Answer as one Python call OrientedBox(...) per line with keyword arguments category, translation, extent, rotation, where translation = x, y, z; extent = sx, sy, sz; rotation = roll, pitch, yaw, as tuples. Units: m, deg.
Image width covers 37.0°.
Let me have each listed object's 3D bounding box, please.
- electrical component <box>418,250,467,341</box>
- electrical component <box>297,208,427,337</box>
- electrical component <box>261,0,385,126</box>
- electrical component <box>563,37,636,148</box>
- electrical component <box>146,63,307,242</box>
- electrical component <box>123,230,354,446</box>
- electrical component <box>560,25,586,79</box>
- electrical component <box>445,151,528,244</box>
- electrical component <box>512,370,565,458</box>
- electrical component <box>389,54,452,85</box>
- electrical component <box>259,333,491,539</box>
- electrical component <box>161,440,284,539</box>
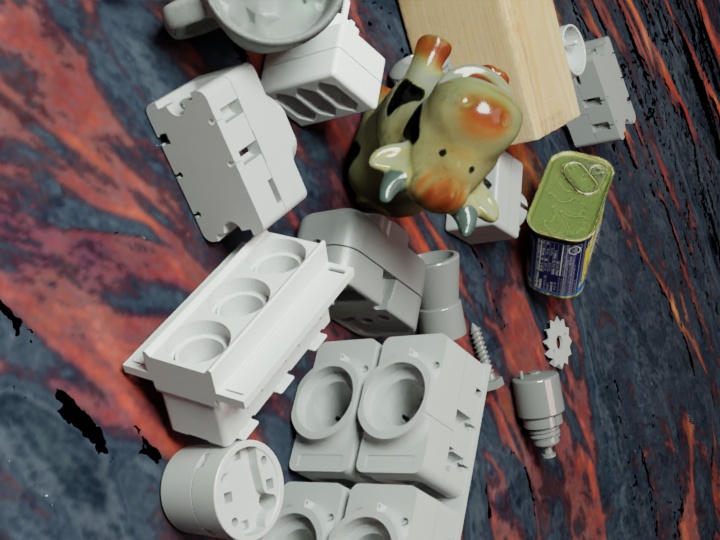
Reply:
OrientedBox(category="electrical component", translation=(0.058, 0.022, 0.805), extent=(0.044, 0.044, 0.065), rotation=(-29, 112, -50))
OrientedBox(category="electrical component", translation=(0.000, 0.000, 0.722), extent=(0.095, 0.054, 0.059), rotation=(35, 58, -44))
OrientedBox(category="electrical component", translation=(-0.022, -0.143, 0.707), extent=(0.047, 0.066, 0.076), rotation=(32, 60, -45))
OrientedBox(category="electrical component", translation=(0.218, -0.168, 1.028), extent=(0.050, 0.056, 0.089), rotation=(-49, 122, -44))
OrientedBox(category="electrical component", translation=(-0.075, -0.071, 0.639), extent=(0.056, 0.050, 0.089), rotation=(-44, 118, -46))
OrientedBox(category="electrical component", translation=(-0.065, 0.038, 0.618), extent=(0.121, 0.079, 0.063), rotation=(-51, 145, -43))
OrientedBox(category="electrical component", translation=(0.159, -0.170, 0.936), extent=(0.079, 0.077, 0.043), rotation=(51, 48, -35))
OrientedBox(category="electrical component", translation=(0.112, -0.054, 0.880), extent=(0.077, 0.047, 0.065), rotation=(25, 65, -48))
OrientedBox(category="electrical component", translation=(0.154, 0.120, 0.912), extent=(0.040, 0.040, 0.078), rotation=(-17, 97, -52))
OrientedBox(category="electrical component", translation=(0.052, -0.133, 0.819), extent=(0.048, 0.048, 0.062), rotation=(-48, 129, -44))
OrientedBox(category="electrical component", translation=(0.006, 0.135, 0.665), extent=(0.060, 0.105, 0.186), rotation=(38, 56, -42))
OrientedBox(category="electrical component", translation=(-0.079, 0.124, 0.606), extent=(0.055, 0.047, 0.055), rotation=(11, 75, -51))
